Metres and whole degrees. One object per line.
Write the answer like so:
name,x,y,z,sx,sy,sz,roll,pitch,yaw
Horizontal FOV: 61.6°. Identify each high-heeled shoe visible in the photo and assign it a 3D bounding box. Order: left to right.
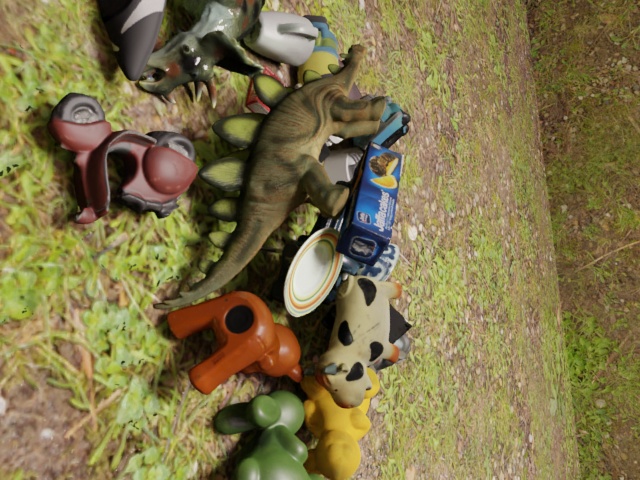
high-heeled shoe,-0.260,-0.315,0.610,0.145,0.086,0.248,9,72,-49

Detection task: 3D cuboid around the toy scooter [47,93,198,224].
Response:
toy scooter,-0.221,-0.072,0.611,0.183,0.075,0.135,20,66,-48

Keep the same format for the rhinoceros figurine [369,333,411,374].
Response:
rhinoceros figurine,0.101,0.210,0.975,0.190,0.112,0.073,-14,60,-42

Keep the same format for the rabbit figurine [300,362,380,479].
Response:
rabbit figurine,0.018,0.292,0.816,0.173,0.122,0.162,-95,-161,-63

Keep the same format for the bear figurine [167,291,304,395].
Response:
bear figurine,-0.100,0.144,0.723,0.120,0.132,0.195,59,-8,27

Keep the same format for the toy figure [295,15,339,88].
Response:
toy figure,-0.002,-0.311,0.959,0.082,0.089,0.180,14,74,-46

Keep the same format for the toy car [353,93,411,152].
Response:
toy car,0.104,-0.221,1.006,0.103,0.109,0.161,51,14,4

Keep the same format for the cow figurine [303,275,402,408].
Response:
cow figurine,0.050,0.146,0.788,0.127,0.085,0.195,18,69,-29

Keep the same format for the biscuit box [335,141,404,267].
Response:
biscuit box,0.073,-0.057,0.766,0.059,0.062,0.203,23,43,-7

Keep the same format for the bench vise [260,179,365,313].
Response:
bench vise,0.007,0.000,0.859,0.223,0.129,0.240,39,70,-53

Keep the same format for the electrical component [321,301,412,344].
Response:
electrical component,0.071,0.146,0.899,0.115,0.058,0.134,44,49,14

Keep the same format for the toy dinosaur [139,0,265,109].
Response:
toy dinosaur,-0.135,-0.362,0.770,0.192,0.131,0.405,63,31,-47

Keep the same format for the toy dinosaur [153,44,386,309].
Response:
toy dinosaur,-0.050,-0.096,0.723,0.105,0.199,0.471,95,19,-70

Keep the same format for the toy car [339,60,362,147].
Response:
toy car,0.065,-0.265,1.075,0.089,0.053,0.202,-52,125,-21

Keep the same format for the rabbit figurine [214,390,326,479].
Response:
rabbit figurine,-0.073,0.278,0.737,0.159,0.121,0.170,48,28,-29

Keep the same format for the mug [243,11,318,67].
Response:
mug,-0.064,-0.329,0.869,0.107,0.110,0.080,-7,106,-45

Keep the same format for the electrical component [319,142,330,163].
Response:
electrical component,-0.031,-0.131,0.914,0.074,0.048,0.119,62,39,-25

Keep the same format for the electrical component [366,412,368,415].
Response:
electrical component,0.067,0.299,0.979,0.063,0.021,0.094,34,55,-47
